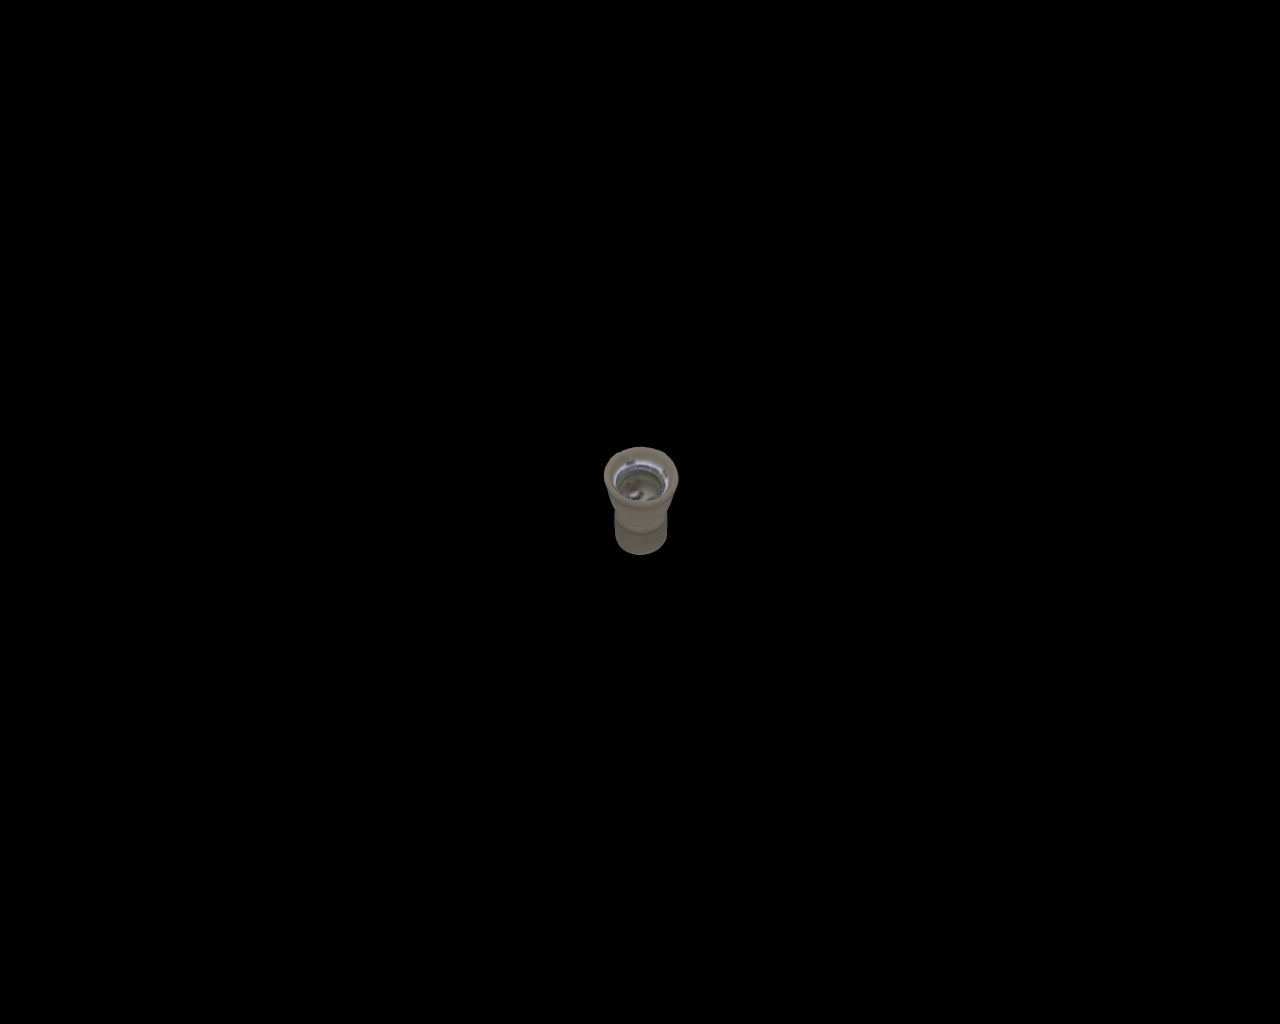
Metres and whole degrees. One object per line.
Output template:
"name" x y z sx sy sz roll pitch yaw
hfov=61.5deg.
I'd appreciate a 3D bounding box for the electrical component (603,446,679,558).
"electrical component" 0.001 -0.003 0.650 0.044 0.044 0.065 0 -38 0
